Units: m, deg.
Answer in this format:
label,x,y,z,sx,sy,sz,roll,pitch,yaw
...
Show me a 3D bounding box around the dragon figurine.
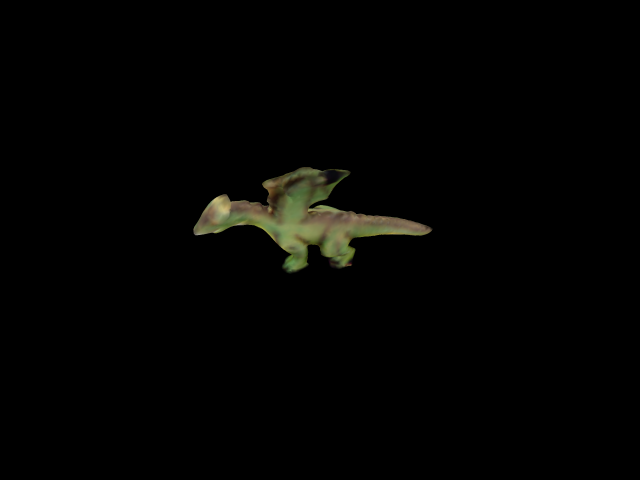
label,x,y,z,sx,sy,sz,roll,pitch,yaw
dragon figurine,0.003,-0.043,0.850,0.410,0.124,0.238,-8,-22,-3
